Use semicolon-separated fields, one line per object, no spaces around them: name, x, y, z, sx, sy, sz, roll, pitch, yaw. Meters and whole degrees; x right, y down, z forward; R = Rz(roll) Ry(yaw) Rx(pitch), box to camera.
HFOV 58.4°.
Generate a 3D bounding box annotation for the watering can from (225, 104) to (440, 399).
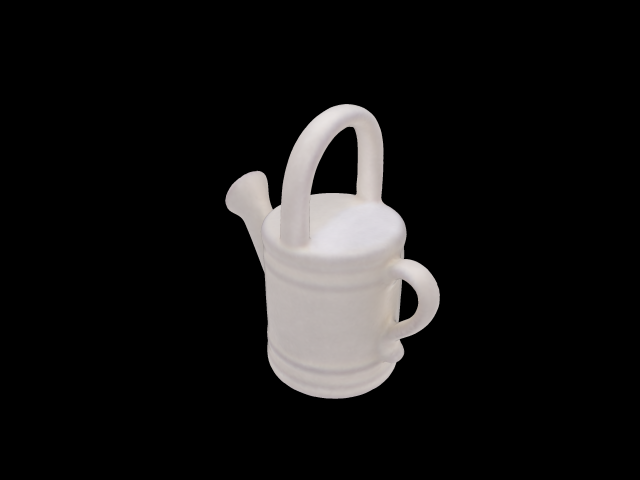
watering can;0.002;0.002;0.398;0.172;0.194;0.101;10;30;17
